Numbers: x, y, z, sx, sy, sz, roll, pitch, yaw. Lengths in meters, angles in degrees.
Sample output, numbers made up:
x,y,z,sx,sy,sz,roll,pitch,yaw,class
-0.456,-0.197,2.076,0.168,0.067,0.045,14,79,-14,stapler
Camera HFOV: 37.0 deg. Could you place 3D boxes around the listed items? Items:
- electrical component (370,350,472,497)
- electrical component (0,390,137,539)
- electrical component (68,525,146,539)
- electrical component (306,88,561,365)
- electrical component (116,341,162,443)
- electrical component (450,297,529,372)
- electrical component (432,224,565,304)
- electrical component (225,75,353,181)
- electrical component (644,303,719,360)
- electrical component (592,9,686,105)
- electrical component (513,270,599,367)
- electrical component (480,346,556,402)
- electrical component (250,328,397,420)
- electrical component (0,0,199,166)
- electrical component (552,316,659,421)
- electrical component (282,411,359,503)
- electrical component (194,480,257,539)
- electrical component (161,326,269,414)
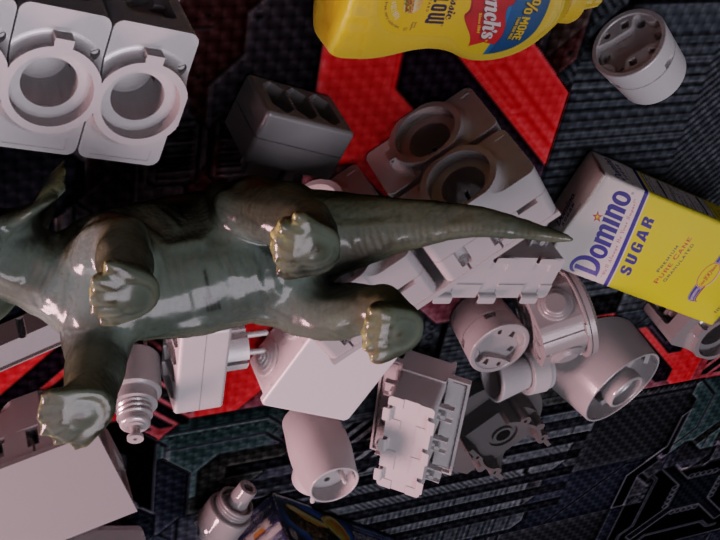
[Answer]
x,y,z,sx,sy,sz,roll,pitch,yaw,class
0.047,0.137,0.941,0.079,0.063,0.121,17,132,12,electrical component
-0.278,0.165,0.810,0.186,0.060,0.105,-20,136,-9,electrical component
-0.223,0.255,0.921,0.096,0.061,0.061,9,125,-34,electrical component
0.027,-0.035,0.749,0.186,0.105,0.060,-34,136,5,electrical component
-0.166,0.091,0.791,0.040,0.078,0.040,-7,142,-5,electrical component
0.109,0.051,0.914,0.055,0.047,0.055,-14,135,-15,electrical component
0.092,-0.011,0.835,0.121,0.063,0.078,1,129,-28,electrical component
-0.055,-0.078,0.709,0.066,0.047,0.076,10,124,-34,electrical component
0.324,0.046,1.015,0.089,0.055,0.050,14,122,-36,electrical component
0.202,-0.151,0.771,0.055,0.055,0.047,-43,139,14,electrical component
0.166,0.040,0.911,0.051,0.080,0.080,-18,136,-4,electrical component
0.143,0.093,0.972,0.055,0.045,0.045,-10,133,-20,electrical component
-0.028,0.067,0.856,0.100,0.048,0.099,17,120,-38,electrical component
-0.177,-0.116,0.600,0.150,0.061,0.089,5,127,-31,electrical component
0.232,0.094,1.023,0.099,0.064,0.099,-26,146,-20,electrical component
-0.038,0.167,0.924,0.043,0.077,0.079,-5,131,-23,electrical component
-0.115,0.212,0.951,0.043,0.043,0.062,20,118,-39,electrical component
-0.106,0.058,0.809,0.076,0.047,0.083,-7,132,-22,electrical component
